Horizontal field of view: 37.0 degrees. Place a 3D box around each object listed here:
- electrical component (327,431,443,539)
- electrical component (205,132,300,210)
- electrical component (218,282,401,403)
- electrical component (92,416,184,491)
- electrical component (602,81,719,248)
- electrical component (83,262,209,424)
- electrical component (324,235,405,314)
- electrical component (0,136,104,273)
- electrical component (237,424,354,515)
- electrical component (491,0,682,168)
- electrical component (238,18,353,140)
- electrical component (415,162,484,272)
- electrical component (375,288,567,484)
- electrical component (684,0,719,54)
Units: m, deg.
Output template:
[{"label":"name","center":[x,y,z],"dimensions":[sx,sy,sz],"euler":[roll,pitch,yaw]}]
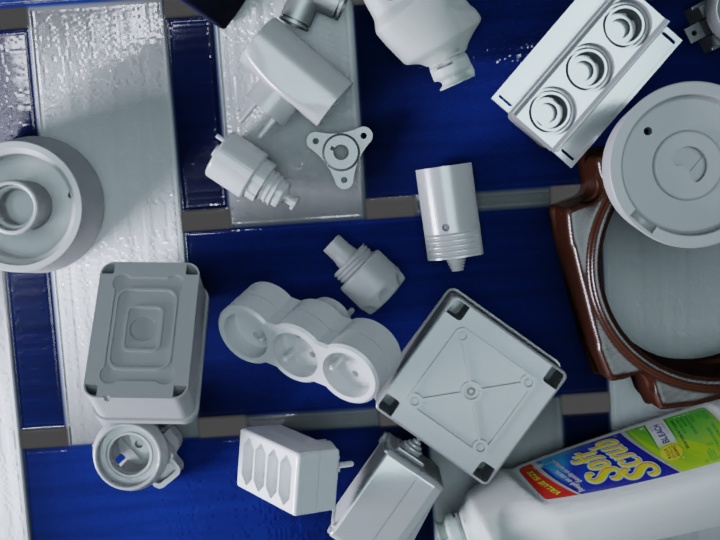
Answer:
[{"label":"electrical component","center":[0.027,0.174,0.834],"dimensions":[0.061,0.061,0.096],"euler":[34,95,-2]},{"label":"electrical component","center":[-0.082,-0.072,0.824],"dimensions":[0.078,0.040,0.040],"euler":[34,95,-2]},{"label":"electrical component","center":[-0.031,0.045,0.821],"dimensions":[0.138,0.073,0.052],"euler":[19,127,21]},{"label":"electrical component","center":[-0.175,0.138,0.836],"dimensions":[0.058,0.057,0.078],"euler":[-39,93,4]},{"label":"electrical component","center":[0.216,-0.070,0.726],"dimensions":[0.108,0.060,0.108],"euler":[0,94,1]},{"label":"electrical component","center":[-0.157,0.056,0.805],"dimensions":[0.078,0.057,0.113],"euler":[1,61,1]},{"label":"electrical component","center":[0.000,0.000,0.829],"dimensions":[0.062,0.043,0.043],"euler":[43,94,-2]},{"label":"electrical component","center":[-0.256,-0.049,0.819],"dimensions":[0.108,0.060,0.108],"euler":[0,95,1]},{"label":"electrical component","center":[-0.041,0.151,0.832],"dimensions":[0.076,0.083,0.047],"euler":[0,97,-37]},{"label":"electrical component","center":[0.166,-0.148,0.803],"dimensions":[0.079,0.063,0.121],"euler":[40,94,-3]},{"label":"electrical component","center":[-0.059,-0.136,0.817],"dimensions":[0.077,0.044,0.079],"euler":[40,94,-3]},{"label":"electrical component","center":[0.069,-0.039,0.824],"dimensions":[0.043,0.043,0.081],"euler":[-8,95,1]},{"label":"electrical component","center":[0.083,0.088,0.829],"dimensions":[0.109,0.056,0.108],"euler":[35,95,-2]},{"label":"electrical component","center":[0.277,-0.191,0.801],"dimensions":[0.066,0.055,0.048],"euler":[-27,94,3]}]
